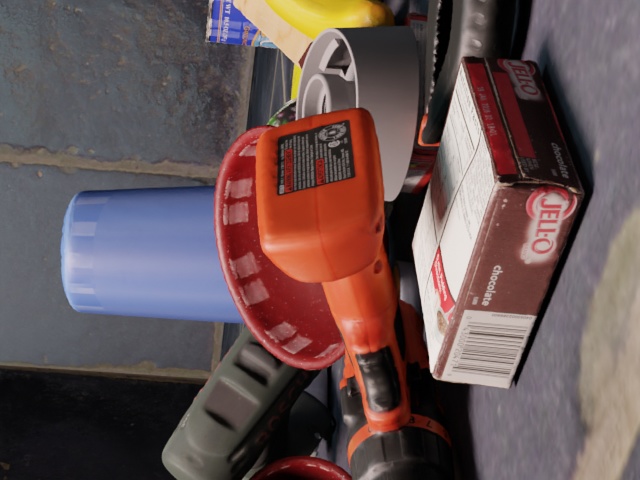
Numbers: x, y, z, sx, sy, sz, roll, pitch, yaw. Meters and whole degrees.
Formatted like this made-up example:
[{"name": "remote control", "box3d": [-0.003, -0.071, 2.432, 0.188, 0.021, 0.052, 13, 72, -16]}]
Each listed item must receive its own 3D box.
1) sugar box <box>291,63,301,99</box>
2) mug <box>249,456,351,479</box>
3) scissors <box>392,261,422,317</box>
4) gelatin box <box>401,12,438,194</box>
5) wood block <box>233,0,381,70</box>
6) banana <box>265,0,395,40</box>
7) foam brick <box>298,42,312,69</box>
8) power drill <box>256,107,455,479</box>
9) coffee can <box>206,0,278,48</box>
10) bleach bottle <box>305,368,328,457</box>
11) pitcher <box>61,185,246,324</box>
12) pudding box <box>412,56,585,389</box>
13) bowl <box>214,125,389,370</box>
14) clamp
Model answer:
[{"name": "sugar box", "box3d": [-0.006, -0.173, 1.131, 0.093, 0.048, 0.176, 109, 163, -65]}, {"name": "mug", "box3d": [-0.013, 0.227, 0.768, 0.081, 0.093, 0.117, 95, 168, -47]}, {"name": "scissors", "box3d": [0.052, 0.086, 0.622, 0.202, 0.016, 0.096, -100, 16, -63]}, {"name": "gelatin box", "box3d": [0.056, -0.081, 0.643, 0.073, 0.030, 0.089, 120, 153, -73]}, {"name": "wood block", "box3d": [0.002, -0.226, 0.790, 0.090, 0.090, 0.206, -44, -6, -18]}, {"name": "banana", "box3d": [0.000, -0.153, 0.701, 0.037, 0.069, 0.198, -54, 42, 4]}, {"name": "foam brick", "box3d": [0.021, -0.128, 0.783, 0.053, 0.051, 0.078, 58, 174, -3]}, {"name": "power drill", "box3d": [0.021, 0.048, 0.503, 0.184, 0.057, 0.187, -97, -8, -53]}, {"name": "coffee can", "box3d": [-0.034, -0.231, 1.004, 0.103, 0.140, 0.103, -176, 90, -83]}, {"name": "bleach bottle", "box3d": [-0.023, 0.096, 1.033, 0.251, 0.068, 0.103, -96, 13, -45]}, {"name": "pitcher", "box3d": [-0.097, 0.011, 0.950, 0.149, 0.243, 0.145, 92, 179, -54]}, {"name": "pudding box", "box3d": [0.070, -0.007, 0.451, 0.090, 0.039, 0.114, -92, 12, -49]}, {"name": "bowl", "box3d": [-0.005, 0.001, 0.702, 0.162, 0.055, 0.162, 23, 120, 47]}, {"name": "clamp", "box3d": [0.075, -0.142, 0.503, 0.164, 0.036, 0.210, -93, 8, -48]}]
